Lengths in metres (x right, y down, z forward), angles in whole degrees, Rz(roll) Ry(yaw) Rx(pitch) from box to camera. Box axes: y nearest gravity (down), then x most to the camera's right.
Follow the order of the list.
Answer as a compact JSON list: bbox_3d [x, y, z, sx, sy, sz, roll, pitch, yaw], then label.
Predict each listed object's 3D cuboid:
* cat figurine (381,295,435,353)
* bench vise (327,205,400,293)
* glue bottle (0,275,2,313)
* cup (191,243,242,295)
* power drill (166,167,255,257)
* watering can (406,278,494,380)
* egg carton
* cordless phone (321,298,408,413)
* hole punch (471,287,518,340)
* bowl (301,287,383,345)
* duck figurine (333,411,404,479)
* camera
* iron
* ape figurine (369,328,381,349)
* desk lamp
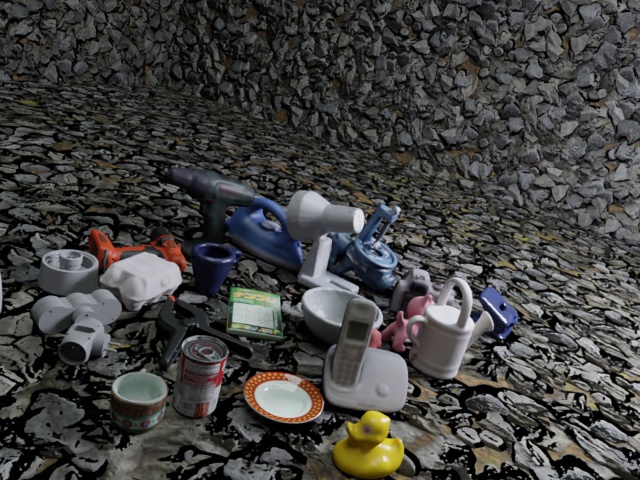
[{"bbox_3d":[0.196,0.163,1.199,0.128,0.118,0.067,-5,28,-43],"label":"cat figurine"},{"bbox_3d":[0.108,0.002,1.419,0.207,0.220,0.122,19,20,12],"label":"bench vise"},{"bbox_3d":[-0.546,0.039,0.921,0.078,0.173,0.037,22,21,20],"label":"glue bottle"},{"bbox_3d":[-0.220,0.063,1.205,0.091,0.095,0.118,30,25,37],"label":"cup"},{"bbox_3d":[-0.267,-0.067,1.352,0.230,0.208,0.075,-3,26,-40],"label":"power drill"},{"bbox_3d":[0.255,0.165,1.123,0.173,0.194,0.100,-2,26,-39],"label":"watering can"},{"bbox_3d":[-0.343,0.079,1.112,0.107,0.069,0.151,21,21,17],"label":"egg carton"},{"bbox_3d":[0.085,0.190,0.948,0.148,0.185,0.094,10,20,-13],"label":"cordless phone"},{"bbox_3d":[0.423,0.173,1.373,0.100,0.091,0.109,25,22,25],"label":"hole punch"},{"bbox_3d":[0.037,0.164,1.147,0.167,0.075,0.167,13,20,-5],"label":"bowl"},{"bbox_3d":[0.076,0.288,0.825,0.105,0.086,0.077,8,21,-17],"label":"duck figurine"},{"bbox_3d":[0.244,0.120,1.374,0.143,0.101,0.137,15,20,1],"label":"camera"},{"bbox_3d":[-0.122,-0.031,1.460,0.257,0.141,0.119,27,23,31],"label":"iron"},{"bbox_3d":[0.088,0.204,1.050,0.076,0.092,0.077,-1,25,-37],"label":"ape figurine"},{"bbox_3d":[0.012,0.005,1.352,0.202,0.213,0.118,24,22,24],"label":"desk lamp"}]
